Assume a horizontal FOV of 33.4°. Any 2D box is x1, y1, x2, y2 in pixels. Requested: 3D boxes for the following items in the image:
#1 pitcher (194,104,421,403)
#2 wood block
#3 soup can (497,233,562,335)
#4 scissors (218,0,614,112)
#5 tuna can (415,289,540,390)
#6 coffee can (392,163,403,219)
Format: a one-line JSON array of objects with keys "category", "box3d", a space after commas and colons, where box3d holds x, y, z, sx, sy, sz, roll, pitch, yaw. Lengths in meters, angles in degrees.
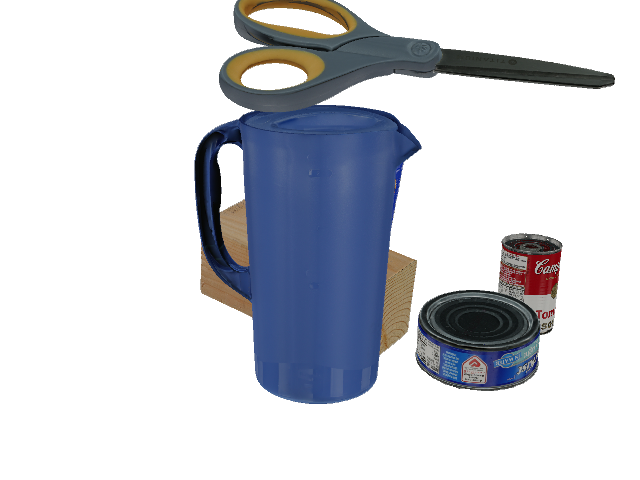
[{"category": "pitcher", "box3d": [-0.013, 0.009, 0.906, 0.144, 0.243, 0.149, -11, 21, -35]}, {"category": "wood block", "box3d": [-0.016, 0.038, 1.092, 0.206, 0.091, 0.090, 23, 34, 29]}, {"category": "soup can", "box3d": [0.238, 0.051, 1.226, 0.068, 0.102, 0.068, 2, 18, -1]}, {"category": "scissors", "box3d": [0.036, -0.083, 0.539, 0.202, 0.096, 0.016, 21, -36, 21]}, {"category": "tuna can", "box3d": [0.110, 0.068, 0.743, 0.086, 0.034, 0.086, 0, 25, 0]}, {"category": "coffee can", "box3d": [0.046, -0.072, 1.298, 0.102, 0.140, 0.103, 7, 28, -4]}]
